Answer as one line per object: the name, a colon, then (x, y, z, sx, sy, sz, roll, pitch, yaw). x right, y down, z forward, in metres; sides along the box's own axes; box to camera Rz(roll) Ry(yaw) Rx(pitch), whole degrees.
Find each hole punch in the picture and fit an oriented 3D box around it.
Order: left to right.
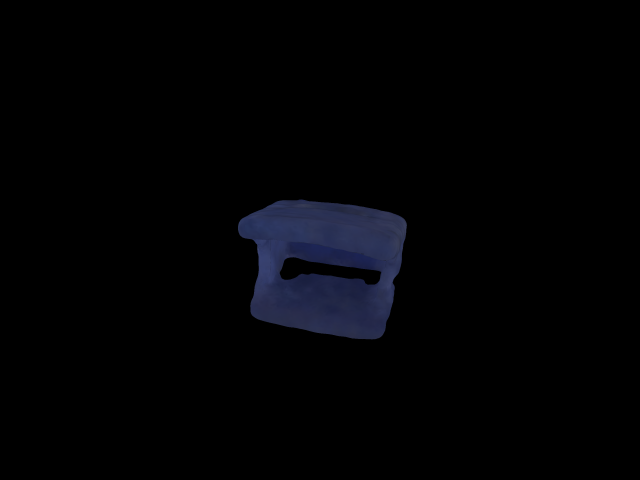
hole punch: (0.004, 0.001, 0.400, 0.108, 0.091, 0.101, 8, 39, 10)
